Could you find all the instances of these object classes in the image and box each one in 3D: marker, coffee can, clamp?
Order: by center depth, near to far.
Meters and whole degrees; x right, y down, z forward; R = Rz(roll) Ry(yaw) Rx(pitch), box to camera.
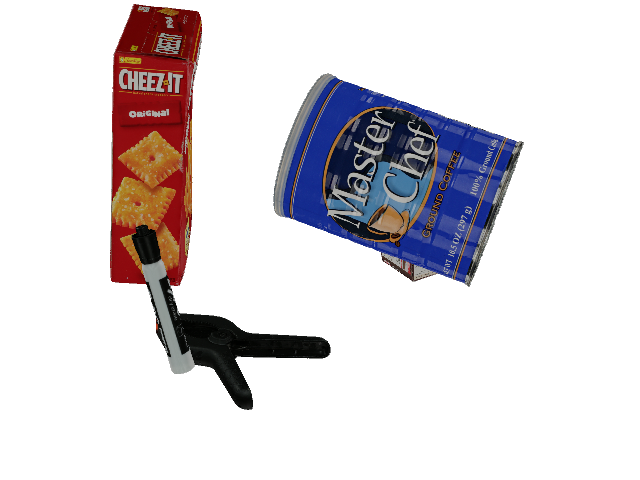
[{"bbox_3d":[0.052,-0.041,0.718,0.140,0.103,0.102,21,3,9],"label":"coffee can"},{"bbox_3d":[-0.121,0.045,0.819,0.020,0.121,0.020,-12,18,4],"label":"marker"},{"bbox_3d":[-0.115,0.129,1.238,0.210,0.036,0.164,14,24,24],"label":"clamp"}]

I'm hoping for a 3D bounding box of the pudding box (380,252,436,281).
[{"bbox_3d":[0.160,0.016,1.608,0.113,0.039,0.090,-19,28,-23],"label":"pudding box"}]

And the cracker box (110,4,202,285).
[{"bbox_3d":[-0.150,-0.090,0.977,0.072,0.214,0.164,4,26,-6],"label":"cracker box"}]
